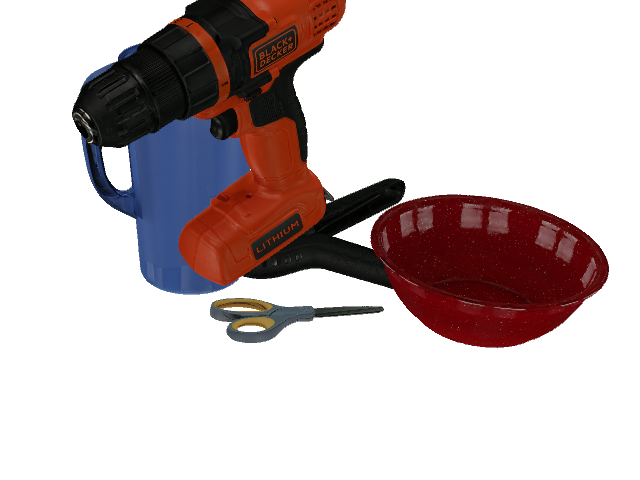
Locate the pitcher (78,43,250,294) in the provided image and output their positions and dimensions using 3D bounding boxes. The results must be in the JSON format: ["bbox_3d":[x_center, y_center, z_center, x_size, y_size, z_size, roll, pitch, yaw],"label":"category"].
[{"bbox_3d":[-0.140,-0.072,1.062,0.149,0.243,0.144,12,27,20],"label":"pitcher"}]

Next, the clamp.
[{"bbox_3d":[-0.012,-0.007,0.923,0.210,0.036,0.164,0,31,3],"label":"clamp"}]

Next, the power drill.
[{"bbox_3d":[-0.058,-0.060,0.652,0.184,0.188,0.057,-34,56,-26],"label":"power drill"}]

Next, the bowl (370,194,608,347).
[{"bbox_3d":[0.112,0.026,0.737,0.162,0.055,0.162,4,28,-2],"label":"bowl"}]

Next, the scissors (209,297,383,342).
[{"bbox_3d":[-0.023,0.091,1.196,0.201,0.016,0.096,4,24,-5],"label":"scissors"}]
